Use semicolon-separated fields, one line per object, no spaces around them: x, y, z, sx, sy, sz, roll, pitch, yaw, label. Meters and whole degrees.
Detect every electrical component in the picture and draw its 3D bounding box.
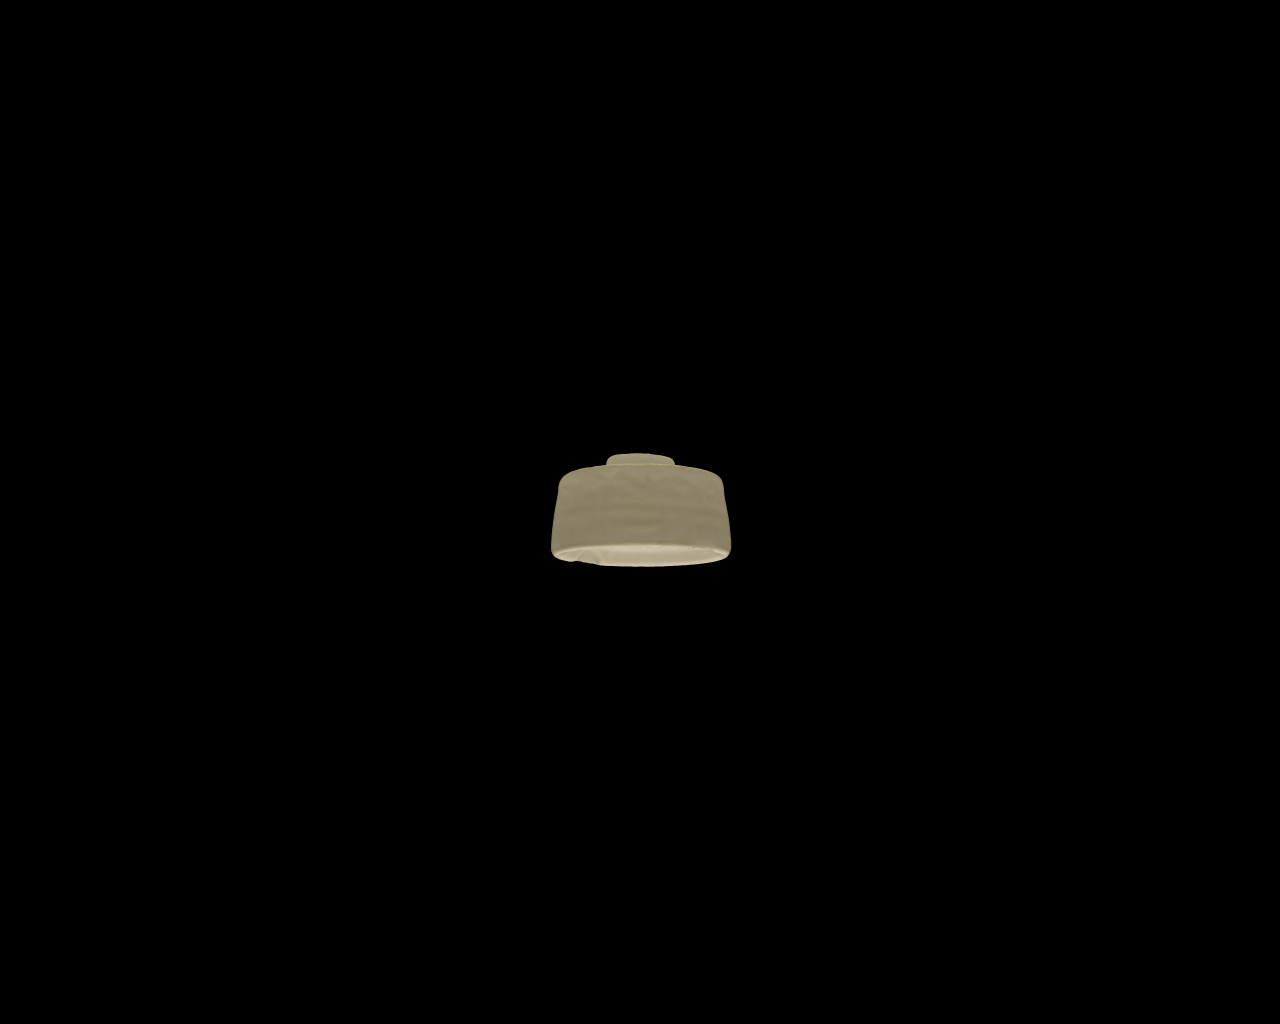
0.001;-0.003;0.650;0.108;0.060;0.108;0;-9;0;electrical component
